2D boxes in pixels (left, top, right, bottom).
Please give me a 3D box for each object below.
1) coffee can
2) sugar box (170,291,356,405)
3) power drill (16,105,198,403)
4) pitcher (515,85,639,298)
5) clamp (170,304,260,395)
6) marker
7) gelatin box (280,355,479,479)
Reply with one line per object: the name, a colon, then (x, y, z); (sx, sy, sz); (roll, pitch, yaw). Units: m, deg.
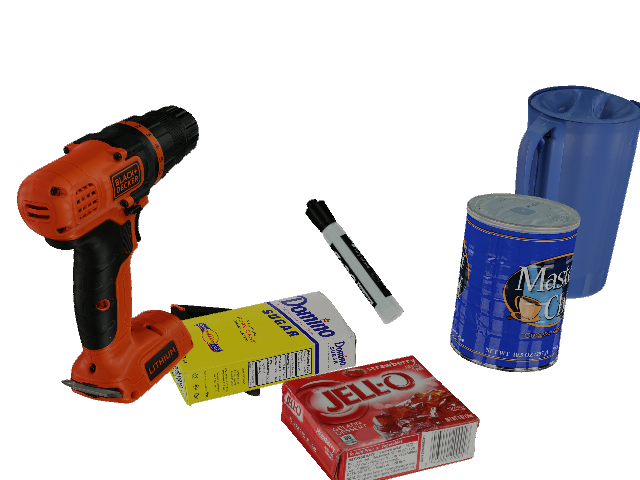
coffee can: (0.179, 0.037, 0.993); (0.103, 0.140, 0.103); (4, 19, -2)
sugar box: (-0.062, 0.103, 1.057); (0.176, 0.048, 0.093); (-14, 32, -18)
power drill: (-0.138, 0.007, 0.774); (0.057, 0.188, 0.184); (7, 26, 26)
pitcher: (0.297, -0.054, 1.282); (0.149, 0.243, 0.145); (2, 26, 2)
clamp: (-0.104, 0.120, 1.263); (0.210, 0.036, 0.164); (14, 23, 26)
marker: (0.025, 0.015, 0.868); (0.020, 0.121, 0.020); (-32, -18, -12)
gelatin box: (0.032, 0.099, 0.598); (0.089, 0.030, 0.073); (-7, 26, -25)
